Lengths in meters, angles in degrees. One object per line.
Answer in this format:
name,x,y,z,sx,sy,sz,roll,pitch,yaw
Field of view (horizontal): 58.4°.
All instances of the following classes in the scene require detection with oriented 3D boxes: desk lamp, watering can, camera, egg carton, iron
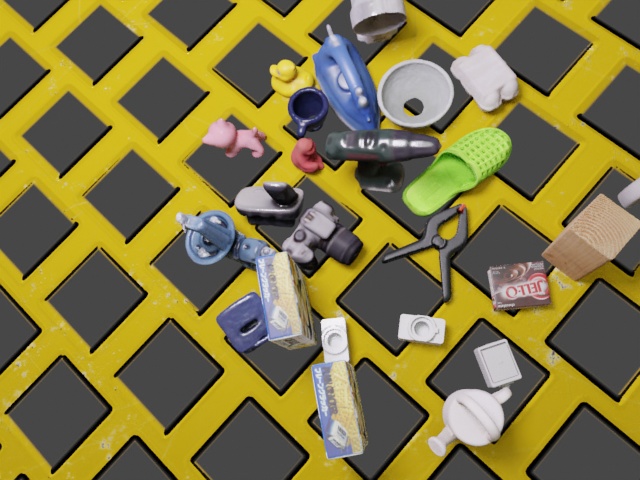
desk lamp,0.119,-0.534,1.286,0.118,0.214,0.203,-11,74,4
watering can,0.278,0.330,1.044,0.100,0.194,0.173,31,81,14
camera,0.011,0.004,1.213,0.136,0.101,0.143,34,81,14
egg carton,0.371,-0.363,1.285,0.107,0.069,0.150,-33,74,-3
iron,0.070,-0.352,1.281,0.118,0.141,0.258,-25,73,0

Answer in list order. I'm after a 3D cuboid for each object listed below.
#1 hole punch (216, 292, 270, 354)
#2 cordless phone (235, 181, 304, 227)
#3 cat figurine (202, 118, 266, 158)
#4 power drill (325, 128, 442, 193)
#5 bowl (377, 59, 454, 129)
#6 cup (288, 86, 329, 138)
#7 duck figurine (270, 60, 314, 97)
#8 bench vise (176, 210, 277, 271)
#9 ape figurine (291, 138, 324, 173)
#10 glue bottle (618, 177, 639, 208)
hole punch,-0.144,0.173,1.191,0.108,0.091,0.101,-35,74,-3
cordless phone,-0.115,-0.096,1.211,0.147,0.185,0.094,0,75,7
cat figurine,-0.195,-0.236,1.294,0.127,0.118,0.067,-3,75,6
power drill,0.130,-0.170,1.189,0.229,0.208,0.075,6,76,9
bowl,0.213,-0.316,1.289,0.167,0.075,0.167,-2,75,6
cup,-0.024,-0.273,1.295,0.091,0.095,0.118,11,77,10
duck figurine,-0.068,-0.385,1.335,0.104,0.086,0.077,9,76,9
bench vise,-0.196,-0.012,1.180,0.207,0.220,0.121,-2,75,6
ape figurine,-0.031,-0.196,1.276,0.076,0.092,0.078,7,76,9
glue bottle,0.655,-0.116,1.130,0.078,0.173,0.037,-27,73,-1
